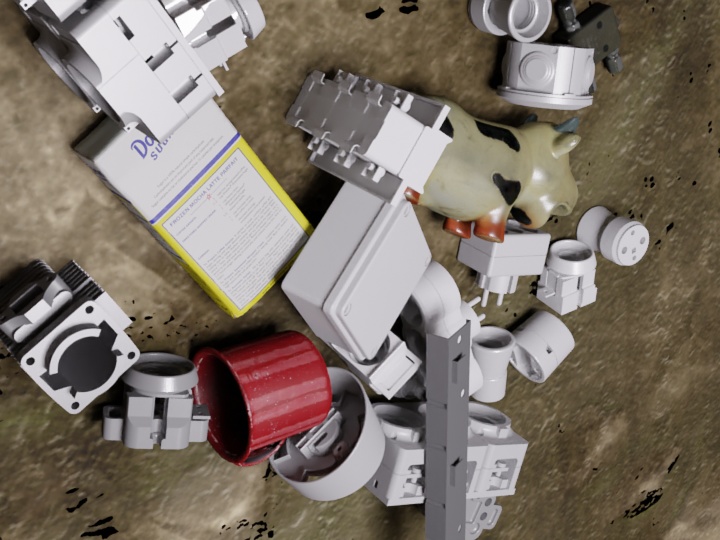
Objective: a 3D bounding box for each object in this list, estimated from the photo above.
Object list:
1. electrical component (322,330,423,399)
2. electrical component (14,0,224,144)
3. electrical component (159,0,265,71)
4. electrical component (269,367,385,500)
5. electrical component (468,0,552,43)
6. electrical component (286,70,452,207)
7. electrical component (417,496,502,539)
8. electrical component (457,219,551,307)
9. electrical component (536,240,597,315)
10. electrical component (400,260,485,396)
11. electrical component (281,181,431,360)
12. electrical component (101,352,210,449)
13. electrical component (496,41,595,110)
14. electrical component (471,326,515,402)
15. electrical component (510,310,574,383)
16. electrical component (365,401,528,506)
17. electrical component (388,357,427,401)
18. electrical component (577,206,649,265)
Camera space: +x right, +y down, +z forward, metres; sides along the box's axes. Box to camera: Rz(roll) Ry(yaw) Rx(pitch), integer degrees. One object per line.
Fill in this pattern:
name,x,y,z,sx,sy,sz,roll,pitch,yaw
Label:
electrical component,0.011,0.071,0.907,0.042,0.081,0.063,-46,157,-9
electrical component,-0.177,-0.167,0.645,0.060,0.105,0.186,-45,129,-11
electrical component,-0.099,-0.171,0.739,0.055,0.048,0.066,-33,126,-10
electrical component,-0.029,0.138,0.892,0.099,0.099,0.064,-43,134,-13
electrical component,0.120,-0.211,0.869,0.045,0.055,0.045,-15,118,-30
electrical component,0.002,-0.104,0.790,0.063,0.121,0.078,27,93,-37
electrical component,0.089,0.222,1.038,0.078,0.057,0.058,16,100,-39
electrical component,0.126,-0.003,0.972,0.066,0.047,0.076,-3,112,-34
electrical component,0.200,0.005,1.029,0.066,0.048,0.055,-20,128,-27
electrical component,0.081,0.050,0.956,0.074,0.052,0.138,-31,121,-23
electrical component,0.000,0.000,0.843,0.108,0.056,0.108,-59,156,-15
electrical component,-0.152,0.097,0.809,0.078,0.058,0.057,4,105,-16
electrical component,0.157,-0.164,0.902,0.080,0.080,0.051,-5,107,-34
electrical component,0.122,0.091,1.015,0.044,0.044,0.065,-17,124,-29
electrical component,0.172,0.072,1.033,0.047,0.055,0.055,-41,128,-19
electrical component,0.066,0.159,0.972,0.150,0.089,0.061,4,107,-37
electrical component,0.040,0.097,0.944,0.035,0.061,0.035,-15,117,-30
electrical component,0.244,-0.033,1.036,0.045,0.055,0.045,-14,118,-29
